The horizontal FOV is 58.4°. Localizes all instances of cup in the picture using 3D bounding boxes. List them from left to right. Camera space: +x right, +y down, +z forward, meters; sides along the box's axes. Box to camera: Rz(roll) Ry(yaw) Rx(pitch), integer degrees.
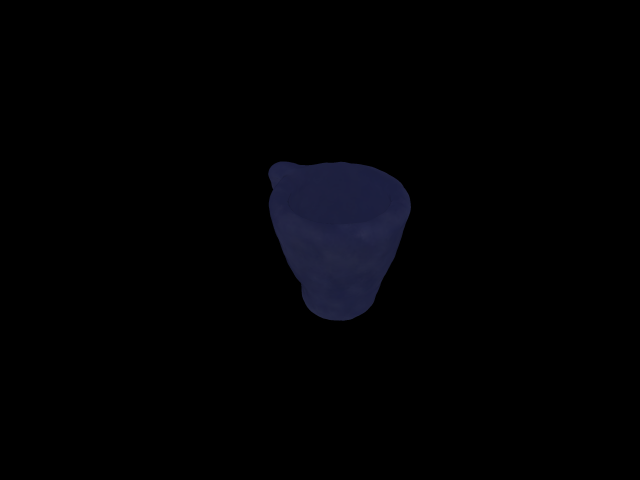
[{"bbox_3d":[0.004,0.001,0.400,0.092,0.095,0.117,-27,44,-33],"label":"cup"}]
